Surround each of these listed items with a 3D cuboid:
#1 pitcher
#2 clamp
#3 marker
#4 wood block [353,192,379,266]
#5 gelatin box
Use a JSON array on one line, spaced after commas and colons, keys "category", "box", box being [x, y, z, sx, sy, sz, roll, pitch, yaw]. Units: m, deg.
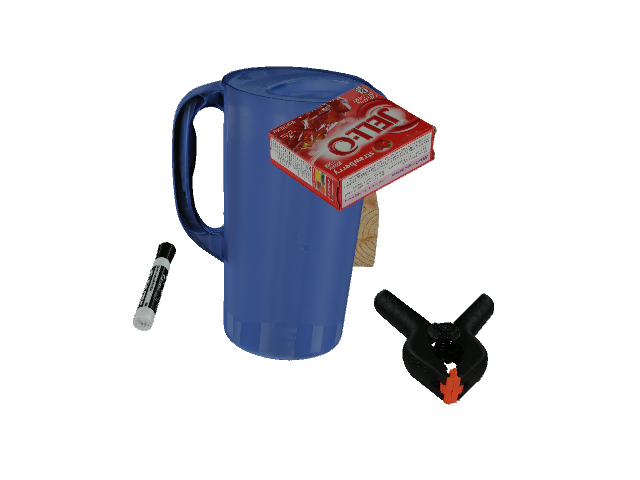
[{"category": "pitcher", "box": [-0.035, -0.025, 0.924, 0.149, 0.243, 0.144, 20, 25, 34]}, {"category": "clamp", "box": [0.125, 0.094, 1.020, 0.120, 0.039, 0.171, -7, 31, -7]}, {"category": "marker", "box": [-0.165, 0.043, 1.072, 0.020, 0.020, 0.121, 0, 39, 7]}, {"category": "wood block", "box": [0.030, -0.051, 1.524, 0.091, 0.090, 0.206, 2, 28, -3]}, {"category": "gelatin box", "box": [0.021, -0.065, 0.715, 0.089, 0.030, 0.073, -30, 48, -28]}]
